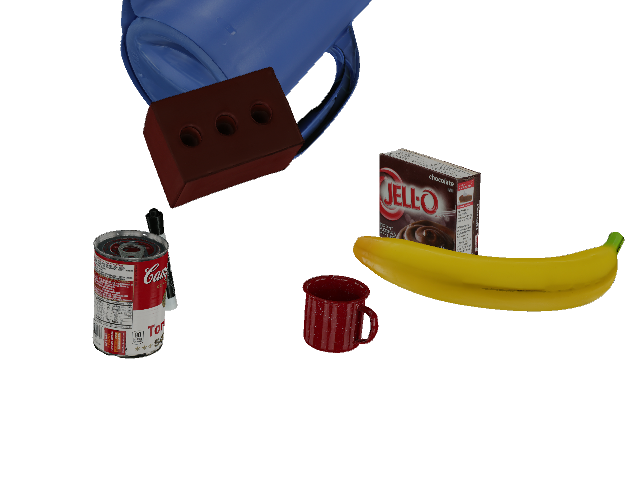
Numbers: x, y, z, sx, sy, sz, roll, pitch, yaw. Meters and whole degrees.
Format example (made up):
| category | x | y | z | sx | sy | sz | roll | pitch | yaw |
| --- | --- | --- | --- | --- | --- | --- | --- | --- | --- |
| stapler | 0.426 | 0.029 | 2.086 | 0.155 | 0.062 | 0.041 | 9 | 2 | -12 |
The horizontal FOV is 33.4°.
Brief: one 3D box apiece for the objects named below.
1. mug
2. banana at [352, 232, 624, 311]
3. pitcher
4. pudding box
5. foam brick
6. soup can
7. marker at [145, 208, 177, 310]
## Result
| category | x | y | z | sx | sy | sz | roll | pitch | yaw |
| --- | --- | --- | --- | --- | --- | --- | --- | --- | --- |
| mug | 0.029 | 0.106 | 1.474 | 0.117 | 0.081 | 0.093 | 17 | 24 | 30 |
| banana | 0.123 | 0.022 | 0.744 | 0.197 | 0.037 | 0.069 | 1 | 25 | -5 |
| pitcher | -0.035 | -0.188 | 0.900 | 0.145 | 0.149 | 0.242 | 25 | 58 | 31 |
| pudding box | 0.106 | -0.035 | 1.055 | 0.039 | 0.090 | 0.114 | -20 | 28 | -37 |
| foam brick | -0.059 | -0.060 | 0.629 | 0.078 | 0.053 | 0.051 | -21 | -8 | -18 |
| soup can | -0.177 | 0.050 | 0.989 | 0.068 | 0.102 | 0.068 | 5 | 21 | -2 |
| marker | -0.176 | 0.021 | 1.184 | 0.020 | 0.121 | 0.020 | -5 | 25 | 2 |
